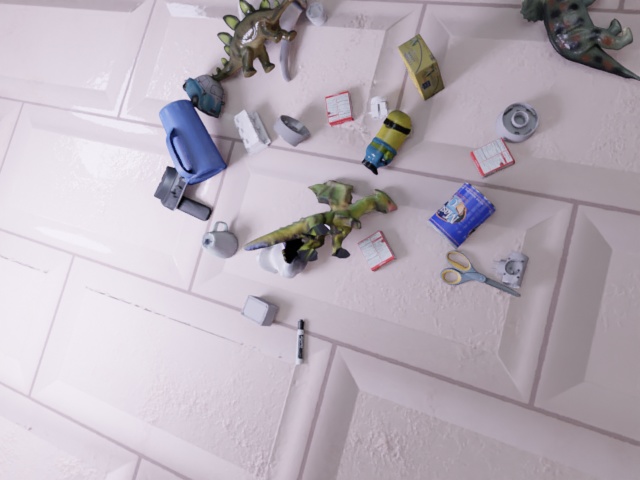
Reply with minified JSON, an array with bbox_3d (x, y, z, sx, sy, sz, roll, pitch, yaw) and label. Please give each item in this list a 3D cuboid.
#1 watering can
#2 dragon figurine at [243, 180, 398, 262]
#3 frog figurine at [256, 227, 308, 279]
[{"bbox_3d":[-0.125,-0.680,1.596,0.221,0.104,0.350,-38,77,27],"label":"watering can"},{"bbox_3d":[0.004,-0.071,1.401,0.410,0.119,0.249,-2,41,9],"label":"dragon figurine"},{"bbox_3d":[-0.107,0.049,1.461,0.156,0.123,0.139,-45,67,47],"label":"frog figurine"}]
